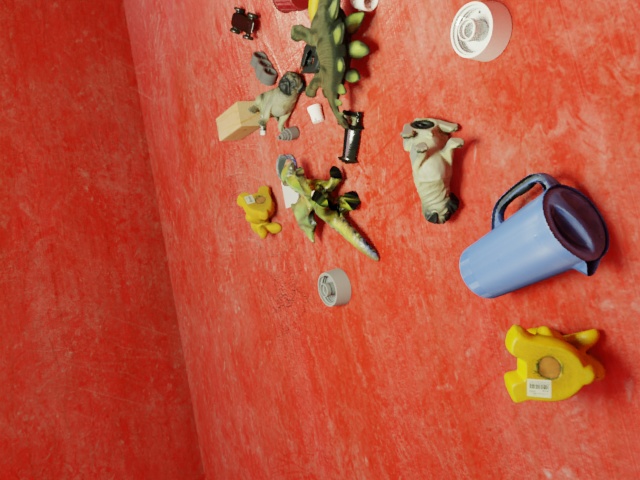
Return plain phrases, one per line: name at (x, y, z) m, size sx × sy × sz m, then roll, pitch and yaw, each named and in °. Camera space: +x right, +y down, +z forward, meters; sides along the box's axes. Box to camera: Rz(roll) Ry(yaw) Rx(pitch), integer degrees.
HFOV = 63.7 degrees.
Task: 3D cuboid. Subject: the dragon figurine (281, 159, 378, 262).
dragon figurine at (0.004, -0.073, 1.459) m, size 0.123 × 0.414 × 0.238 m, roll -24°, pitch -15°, yaw -26°
